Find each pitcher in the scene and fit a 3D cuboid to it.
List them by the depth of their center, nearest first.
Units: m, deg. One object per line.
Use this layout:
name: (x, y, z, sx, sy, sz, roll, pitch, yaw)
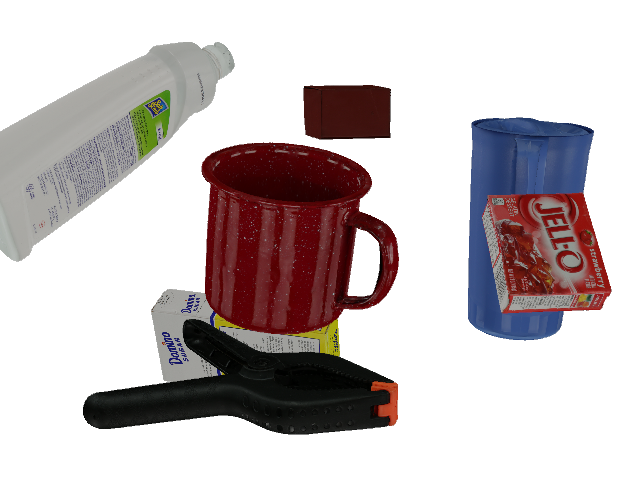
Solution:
pitcher: (0.227, -0.013, 1.198, 0.149, 0.243, 0.145, -7, 17, -33)

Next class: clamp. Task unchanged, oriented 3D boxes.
clamp: (-0.044, 0.100, 0.777, 0.210, 0.036, 0.164, 3, 19, 13)

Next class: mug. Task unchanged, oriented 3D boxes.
mug: (-0.011, 0.002, 0.589, 0.117, 0.081, 0.093, 16, 26, 21)

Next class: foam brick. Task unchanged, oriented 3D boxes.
foam brick: (0.027, -0.131, 1.087, 0.078, 0.051, 0.053, -3, 13, -19)

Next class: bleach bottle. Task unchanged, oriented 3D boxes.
bleach bottle: (-0.175, -0.091, 0.896, 0.250, 0.102, 0.068, -37, 63, -26)

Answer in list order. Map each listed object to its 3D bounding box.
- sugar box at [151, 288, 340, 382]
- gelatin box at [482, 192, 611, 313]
sugar box: (-0.071, 0.102, 1.035, 0.176, 0.093, 0.048, 8, 35, 16)
gelatin box: (0.160, 0.007, 0.762, 0.073, 0.089, 0.030, -1, -35, -5)
